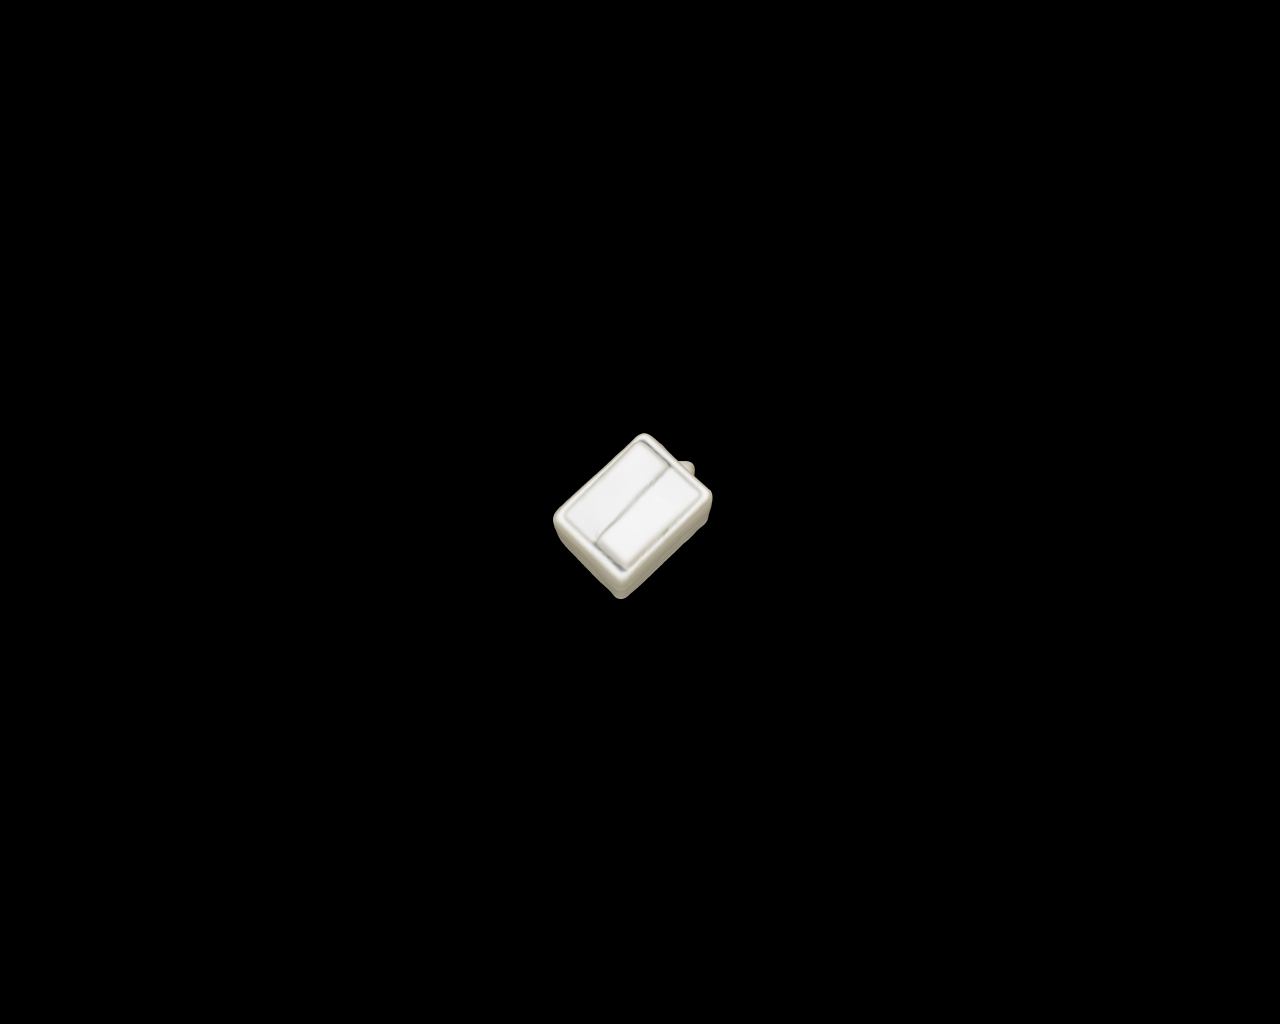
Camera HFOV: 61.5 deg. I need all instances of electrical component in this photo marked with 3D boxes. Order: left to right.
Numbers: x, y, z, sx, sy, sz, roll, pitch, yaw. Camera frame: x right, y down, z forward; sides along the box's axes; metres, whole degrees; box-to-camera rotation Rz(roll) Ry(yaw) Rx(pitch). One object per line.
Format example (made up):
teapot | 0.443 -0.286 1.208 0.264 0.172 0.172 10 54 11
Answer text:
electrical component | 0.001 -0.003 0.650 0.096 0.062 0.061 -43 -12 -11
